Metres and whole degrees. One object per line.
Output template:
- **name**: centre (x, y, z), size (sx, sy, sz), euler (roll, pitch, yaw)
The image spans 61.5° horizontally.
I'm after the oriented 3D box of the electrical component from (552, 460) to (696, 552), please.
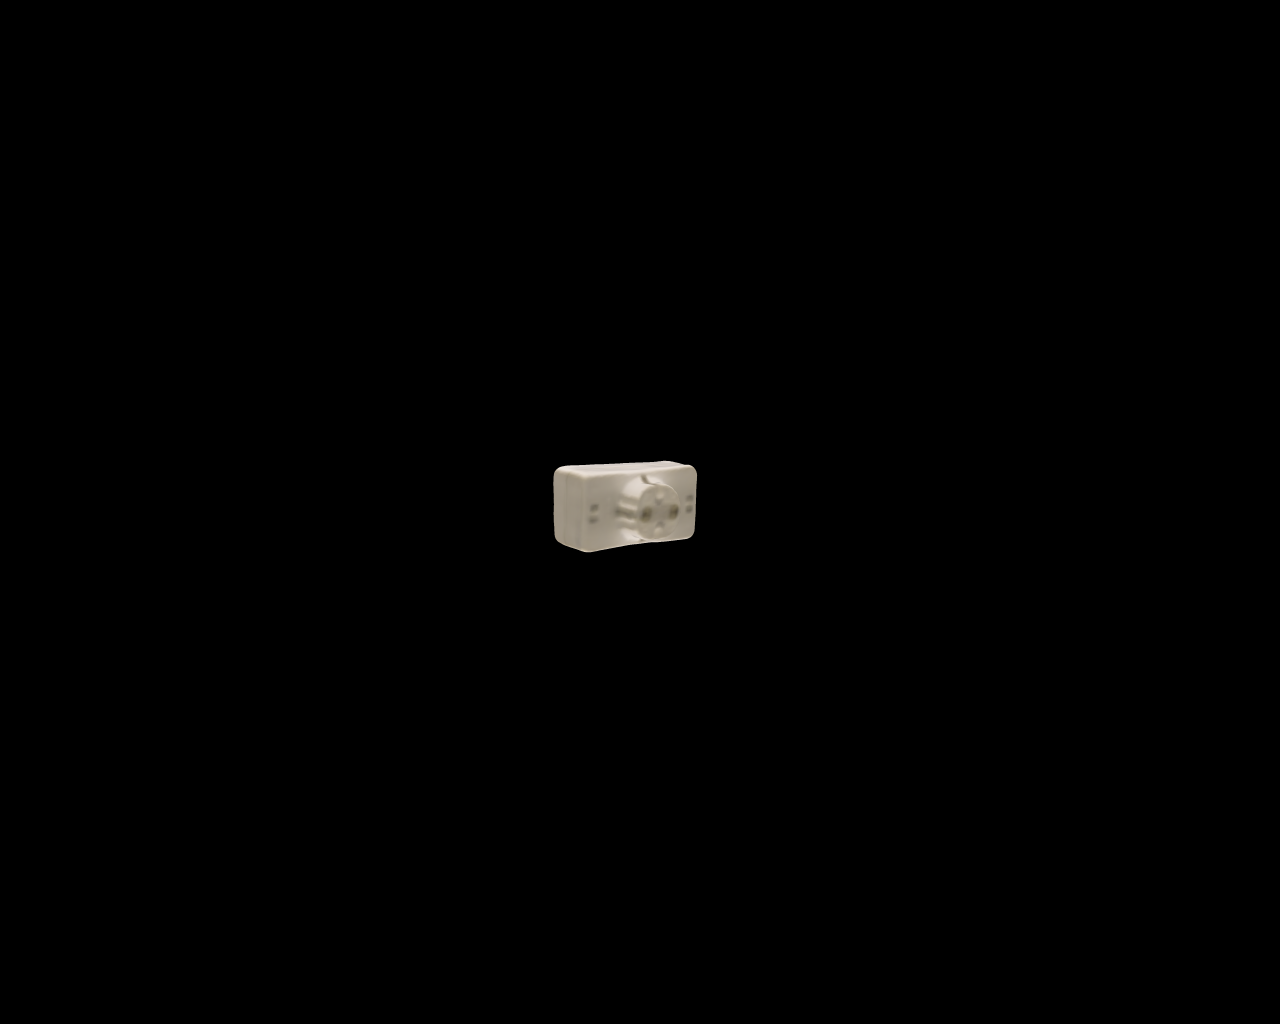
- **electrical component**: centre (0.001, -0.003, 0.650), size (0.083, 0.047, 0.076), euler (-6, 11, -32)
